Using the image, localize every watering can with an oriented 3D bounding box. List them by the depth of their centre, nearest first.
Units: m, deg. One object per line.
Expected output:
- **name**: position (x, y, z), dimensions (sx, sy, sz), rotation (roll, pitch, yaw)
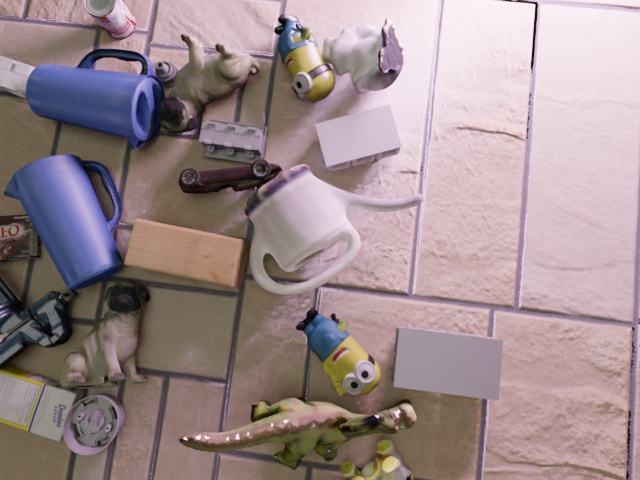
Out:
- **watering can**: position (0.003, -0.049, 0.979), dimensions (0.348, 0.103, 0.226), rotation (-35, 81, -2)

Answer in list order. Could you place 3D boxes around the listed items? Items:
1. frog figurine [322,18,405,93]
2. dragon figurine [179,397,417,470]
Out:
- **frog figurine**: position (0.083, -0.364, 1.037), dimensions (0.159, 0.123, 0.137), rotation (0, 91, 39)
- **dragon figurine**: position (0.008, 0.300, 0.839), dimensions (0.239, 0.409, 0.124), rotation (-29, 63, 38)
